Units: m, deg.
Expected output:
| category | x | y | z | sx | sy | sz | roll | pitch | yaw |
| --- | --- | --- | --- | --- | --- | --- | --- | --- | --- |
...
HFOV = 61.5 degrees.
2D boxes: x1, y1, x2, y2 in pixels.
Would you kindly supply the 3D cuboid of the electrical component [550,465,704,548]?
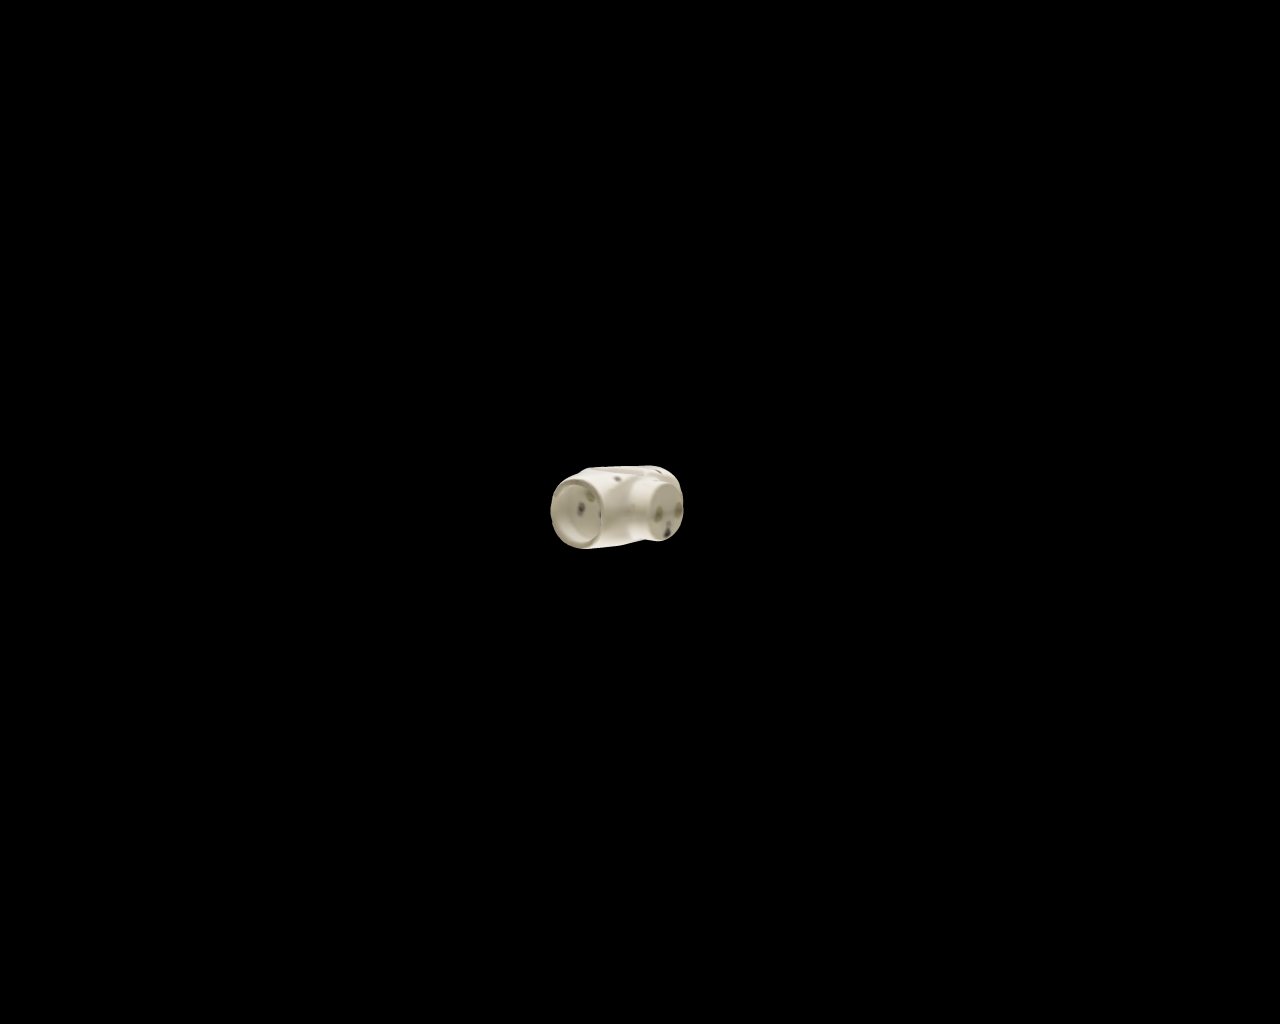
| category | x | y | z | sx | sy | sz | roll | pitch | yaw |
| --- | --- | --- | --- | --- | --- | --- | --- | --- | --- |
| electrical component | 0.001 | -0.003 | 0.650 | 0.079 | 0.043 | 0.077 | 7 | 12 | 39 |
